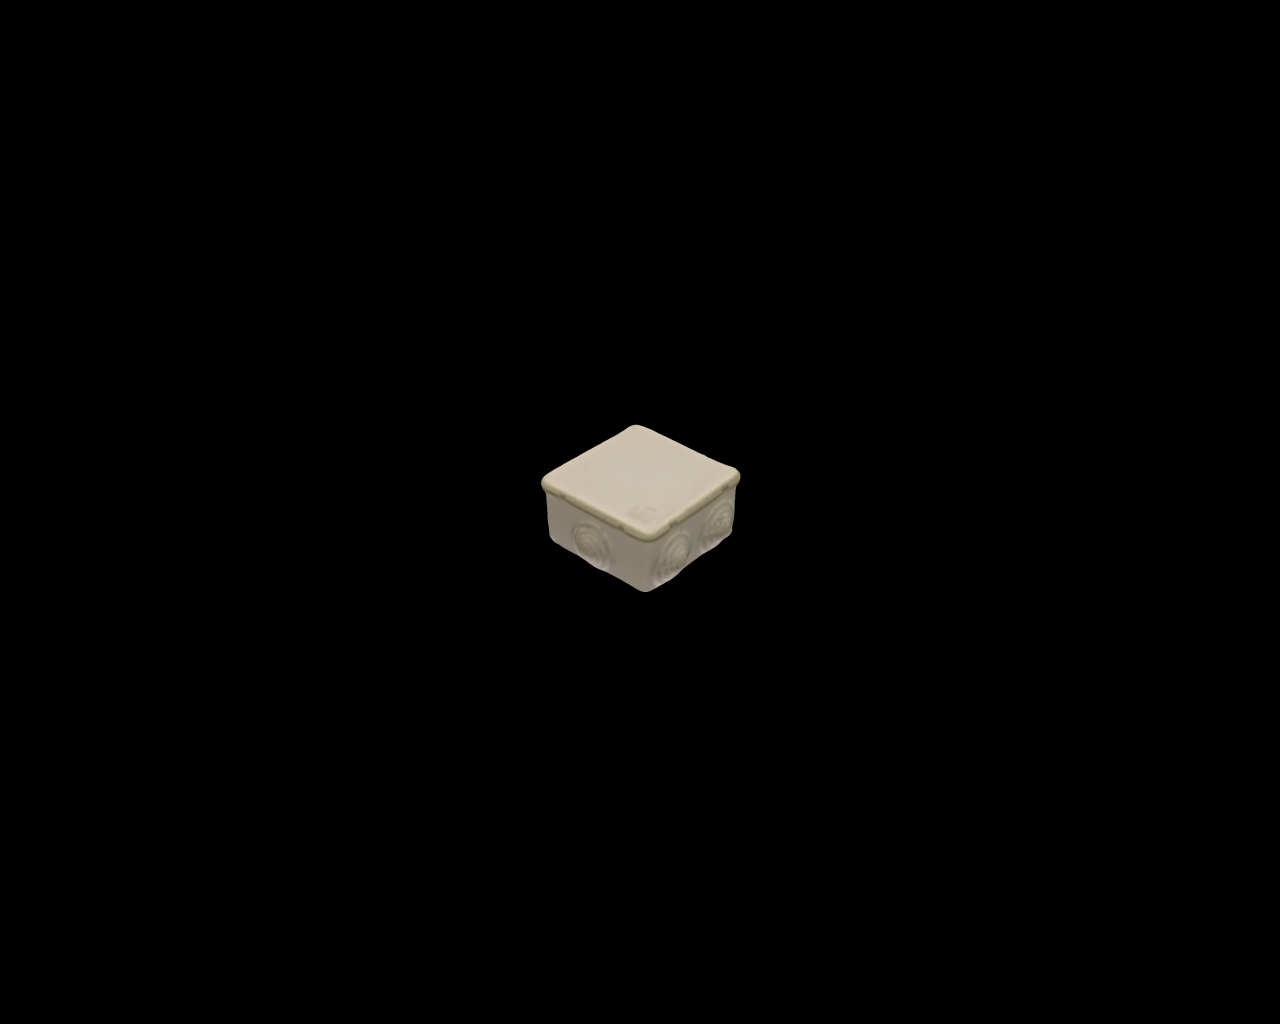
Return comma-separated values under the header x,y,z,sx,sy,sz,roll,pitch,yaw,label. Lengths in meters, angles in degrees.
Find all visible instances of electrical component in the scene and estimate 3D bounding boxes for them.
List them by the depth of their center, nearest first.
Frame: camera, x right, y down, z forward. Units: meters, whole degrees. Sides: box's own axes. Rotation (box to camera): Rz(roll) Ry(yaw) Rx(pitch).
x,y,z,sx,sy,sz,roll,pitch,yaw,label
0.001,-0.003,0.650,0.100,0.048,0.100,27,44,33,electrical component
